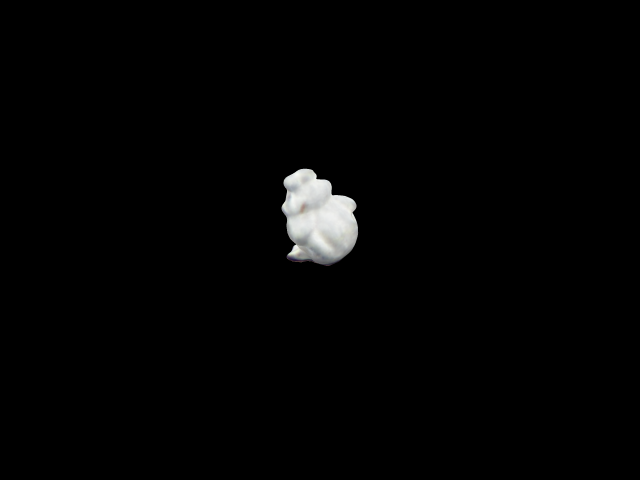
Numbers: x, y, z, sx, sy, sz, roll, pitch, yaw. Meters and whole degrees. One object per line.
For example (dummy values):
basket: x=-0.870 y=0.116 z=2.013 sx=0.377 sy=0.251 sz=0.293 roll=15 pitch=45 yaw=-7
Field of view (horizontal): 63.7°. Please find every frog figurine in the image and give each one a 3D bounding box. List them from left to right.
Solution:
frog figurine: x=0.003 y=-0.043 z=0.850 sx=0.139 sy=0.156 sz=0.124 roll=-23 pitch=41 yaw=-29
